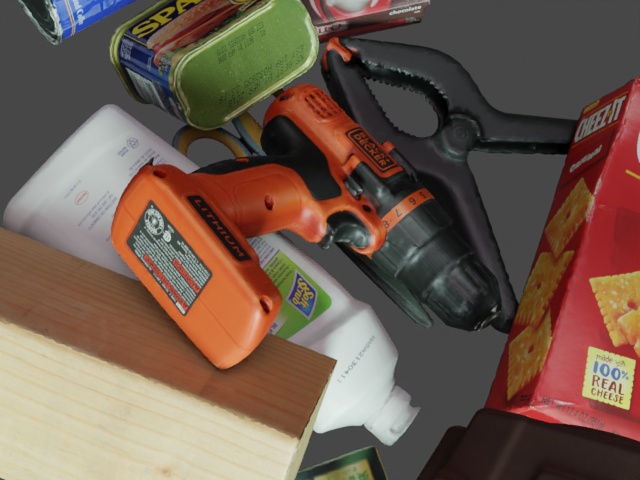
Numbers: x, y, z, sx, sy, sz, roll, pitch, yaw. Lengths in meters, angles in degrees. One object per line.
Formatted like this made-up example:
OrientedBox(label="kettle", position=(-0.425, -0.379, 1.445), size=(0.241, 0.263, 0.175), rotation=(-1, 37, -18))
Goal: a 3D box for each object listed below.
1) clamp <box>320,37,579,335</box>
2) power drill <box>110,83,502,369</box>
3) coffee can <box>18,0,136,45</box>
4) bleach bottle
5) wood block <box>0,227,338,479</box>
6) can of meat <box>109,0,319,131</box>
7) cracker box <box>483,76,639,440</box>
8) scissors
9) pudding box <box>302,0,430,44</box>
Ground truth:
OrientedBox(label="clamp", position=(0.094, -0.065, 0.679), size=(0.210, 0.036, 0.164), rotation=(43, 71, 3))
OrientedBox(label="power drill", position=(-0.004, 0.001, 0.577), size=(0.184, 0.057, 0.187), rotation=(46, 37, 16))
OrientedBox(label="coffee can", position=(-0.128, -0.199, 0.659), size=(0.140, 0.103, 0.103), rotation=(-33, 79, -16))
OrientedBox(label="bleach bottle", position=(-0.054, 0.035, 0.616), size=(0.251, 0.068, 0.102), rotation=(39, 73, 3))
OrientedBox(label="wood block", position=(-0.108, 0.078, 0.553), size=(0.206, 0.090, 0.090), rotation=(21, 114, 6))
OrientedBox(label="can of meat", position=(-0.063, -0.115, 0.643), size=(0.102, 0.057, 0.084), rotation=(-36, 37, -16))
OrientedBox(label="cracker box", position=(0.209, 0.036, 0.629), size=(0.164, 0.072, 0.213), rotation=(26, 72, -10))
OrientedBox(label="scissors", position=(-0.019, -0.015, 0.659), size=(0.096, 0.016, 0.202), rotation=(-25, 76, -16))
OrientedBox(label="pudding box", position=(0.013, -0.190, 0.707), size=(0.090, 0.039, 0.113), rotation=(-14, 74, -10))
